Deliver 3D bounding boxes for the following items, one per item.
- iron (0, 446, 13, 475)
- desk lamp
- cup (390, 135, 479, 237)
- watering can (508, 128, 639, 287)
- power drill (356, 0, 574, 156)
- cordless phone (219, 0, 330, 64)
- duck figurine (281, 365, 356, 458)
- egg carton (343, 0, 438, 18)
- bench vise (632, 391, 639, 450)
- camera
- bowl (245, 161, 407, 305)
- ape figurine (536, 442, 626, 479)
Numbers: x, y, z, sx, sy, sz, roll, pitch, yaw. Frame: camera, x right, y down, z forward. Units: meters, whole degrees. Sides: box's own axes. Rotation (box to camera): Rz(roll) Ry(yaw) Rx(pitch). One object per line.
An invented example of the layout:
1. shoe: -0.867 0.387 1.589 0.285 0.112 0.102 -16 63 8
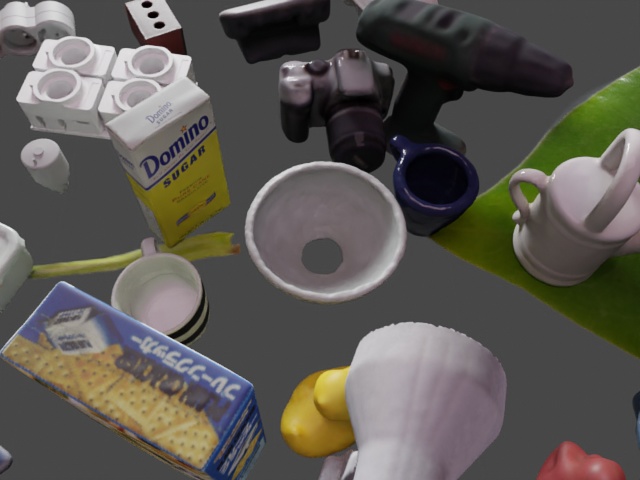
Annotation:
1. iron: -0.409 0.172 0.463 0.258 0.141 0.118 -1 62 -4
2. desk lamp: 0.055 0.190 0.441 0.118 0.213 0.203 19 62 7
3. cup: 0.112 -0.055 0.643 0.092 0.095 0.117 -32 68 -18
4. watering can: 0.286 -0.035 0.587 0.173 0.194 0.101 5 62 0
5. power drill: 0.140 -0.165 0.640 0.229 0.208 0.076 33 65 14
6. cordless phone: -0.058 -0.329 0.729 0.148 0.185 0.094 -21 65 -14
7. duck figurine: 0.010 0.152 0.531 0.105 0.086 0.077 -35 69 -20
8. egg carton: 0.097 -0.347 0.814 0.107 0.069 0.150 -28 67 -17
9. bench vise: 0.336 0.201 0.449 0.121 0.220 0.207 -7 62 -7
10. camera: 0.024 -0.153 0.687 0.143 0.101 0.137 -4 62 -5
11. bowl: 0.006 0.002 0.618 0.167 0.075 0.167 2 62 -3
12. ape figurine: 0.237 0.217 0.507 0.076 0.092 0.077 -8 62 -7
